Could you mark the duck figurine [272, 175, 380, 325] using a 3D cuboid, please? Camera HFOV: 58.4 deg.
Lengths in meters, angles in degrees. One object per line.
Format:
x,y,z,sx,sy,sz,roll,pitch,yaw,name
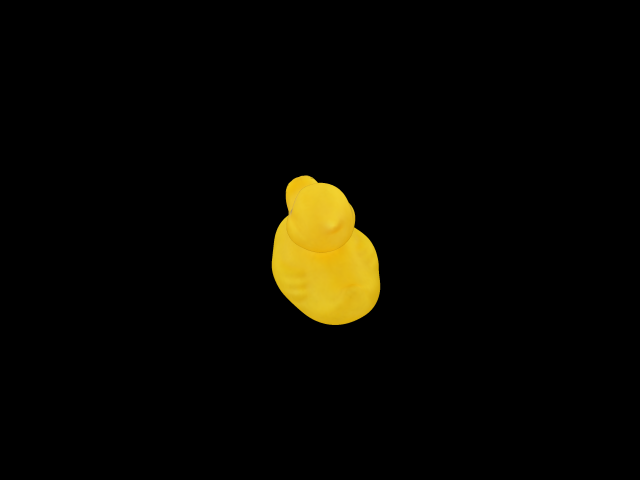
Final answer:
0.004,0.001,0.400,0.077,0.086,0.104,-21,58,-13,duck figurine
